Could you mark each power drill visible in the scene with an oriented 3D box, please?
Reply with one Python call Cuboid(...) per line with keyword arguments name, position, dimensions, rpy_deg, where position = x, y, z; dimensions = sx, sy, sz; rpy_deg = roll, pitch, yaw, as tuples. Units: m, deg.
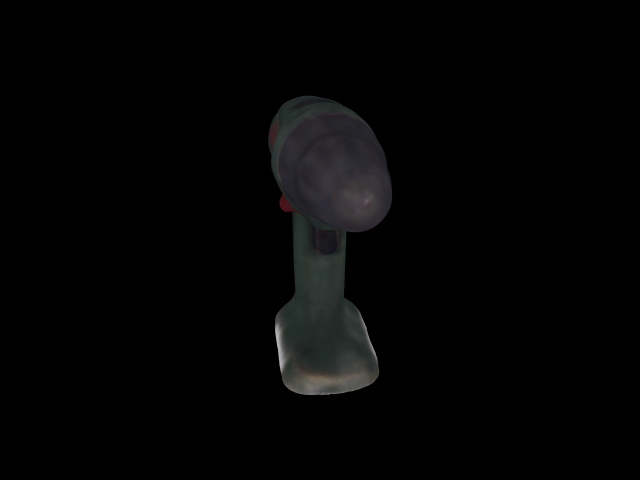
Cuboid(name="power drill", position=(0.004, 0.001, 0.400), dimensions=(0.075, 0.208, 0.229), rpy_deg=(-6, 32, -8))
